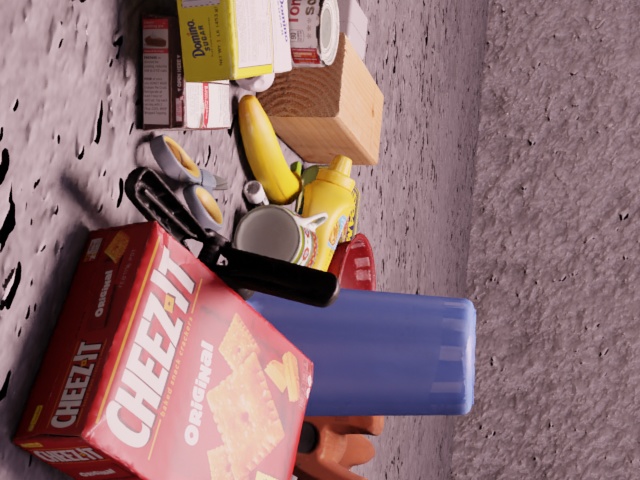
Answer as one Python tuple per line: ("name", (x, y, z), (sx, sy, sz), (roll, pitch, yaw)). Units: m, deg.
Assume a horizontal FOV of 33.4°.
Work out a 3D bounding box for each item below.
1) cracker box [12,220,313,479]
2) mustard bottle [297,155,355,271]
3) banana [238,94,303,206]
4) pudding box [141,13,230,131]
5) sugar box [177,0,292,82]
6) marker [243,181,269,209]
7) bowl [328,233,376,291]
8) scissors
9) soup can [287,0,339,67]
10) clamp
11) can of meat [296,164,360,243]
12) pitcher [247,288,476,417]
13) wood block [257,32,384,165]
("cracker box", (-0.096, 0.112, 0.758), (0.213, 0.072, 0.164), (47, 45, -42))
("mustard bottle", (-0.008, 0.001, 1.127), (0.096, 0.058, 0.191), (62, 50, -83))
("banana", (-0.050, -0.079, 1.092), (0.197, 0.037, 0.069), (57, 19, -70))
("pudding box", (-0.105, -0.132, 0.853), (0.113, 0.039, 0.090), (-28, 119, -76))
("sugar box", (-0.065, -0.174, 0.839), (0.176, 0.048, 0.093), (-46, 133, -76))
("marker", (-0.056, -0.021, 1.109), (0.121, 0.020, 0.020), (69, 29, -58))
("bowl", (0.017, 0.071, 1.223), (0.162, 0.055, 0.162), (4, 90, -72))
("scissors", (-0.091, -0.035, 0.900), (0.096, 0.016, 0.201), (62, 7, 17))
("soup can", (-0.040, -0.191, 0.959), (0.068, 0.102, 0.068), (5, 90, -75))
("clamp", (-0.091, 0.007, 0.800), (0.036, 0.164, 0.210), (-62, -163, -17))
("can of meat", (0.008, -0.032, 1.279), (0.084, 0.057, 0.102), (44, 51, -68))
("pitcher", (0.024, 0.111, 1.010), (0.149, 0.243, 0.145), (-36, 127, -79))
("wood block", (0.005, -0.149, 1.168), (0.206, 0.090, 0.091), (35, 59, -73))
